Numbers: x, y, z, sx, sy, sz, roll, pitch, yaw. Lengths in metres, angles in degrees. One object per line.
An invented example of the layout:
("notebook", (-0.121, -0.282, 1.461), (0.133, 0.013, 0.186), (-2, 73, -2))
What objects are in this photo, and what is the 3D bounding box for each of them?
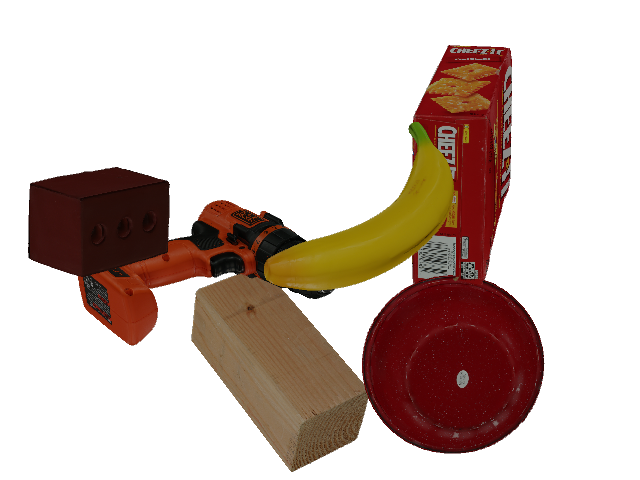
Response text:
("bowl", (0.117, 0.113, 0.920), (0.162, 0.162, 0.055), (0, 5, 0))
("banana", (0.042, -0.012, 0.751), (0.070, 0.037, 0.197), (31, 48, 19))
("power drill", (-0.102, 0.029, 0.930), (0.187, 0.057, 0.185), (-19, 28, -33))
("cracker box", (0.137, -0.075, 1.000), (0.072, 0.164, 0.213), (4, 27, 14))
("wood block", (-0.048, 0.135, 1.162), (0.090, 0.090, 0.206), (-21, 51, -30))
("foam brick", (-0.145, -0.014, 0.699), (0.051, 0.053, 0.078), (17, 22, 34))
